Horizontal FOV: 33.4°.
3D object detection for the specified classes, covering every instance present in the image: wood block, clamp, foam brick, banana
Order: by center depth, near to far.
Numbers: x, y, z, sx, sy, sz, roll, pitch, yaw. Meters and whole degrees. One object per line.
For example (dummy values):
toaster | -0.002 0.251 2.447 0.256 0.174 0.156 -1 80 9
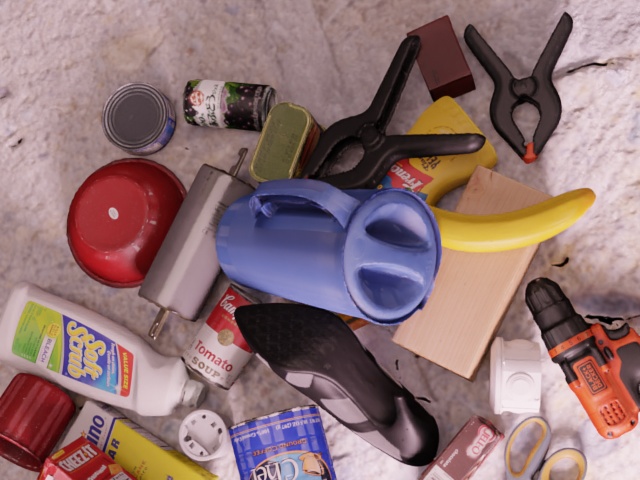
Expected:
banana | 0.177 -0.021 1.079 0.198 0.037 0.069 2 81 12
wood block | 0.165 0.038 1.138 0.091 0.090 0.206 25 85 16
clamp | 0.061 -0.120 1.168 0.210 0.036 0.164 -29 60 17
clamp | 0.236 -0.174 1.188 0.120 0.039 0.171 -15 82 16
foam brick | 0.137 -0.203 1.209 0.053 0.051 0.078 -21 75 9

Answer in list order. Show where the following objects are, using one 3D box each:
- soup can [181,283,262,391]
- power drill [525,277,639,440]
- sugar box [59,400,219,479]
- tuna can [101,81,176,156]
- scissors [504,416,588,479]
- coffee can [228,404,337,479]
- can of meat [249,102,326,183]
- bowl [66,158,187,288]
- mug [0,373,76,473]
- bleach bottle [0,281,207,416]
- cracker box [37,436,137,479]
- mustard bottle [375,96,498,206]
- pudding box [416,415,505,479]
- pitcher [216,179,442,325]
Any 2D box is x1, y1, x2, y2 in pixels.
soup can | -0.101 0.109 1.197 0.068 0.068 0.102 34 89 16
power drill | 0.328 0.088 1.109 0.188 0.057 0.184 -30 78 9
sugar box | -0.210 0.264 1.204 0.176 0.048 0.093 28 89 15
tuna can | -0.218 -0.145 1.289 0.086 0.033 0.086 -2 79 12
scissors | 0.214 0.286 1.118 0.096 0.016 0.202 18 87 14
coffee can | -0.033 0.256 1.135 0.103 0.102 0.140 -17 76 9
can of meat | -0.036 -0.099 1.213 0.057 0.084 0.102 18 84 15
bowl | -0.236 -0.026 1.260 0.162 0.055 0.162 -2 79 12
mug | -0.338 0.208 1.223 0.093 0.117 0.081 40 58 -20
bleach bottle | -0.247 0.133 1.231 0.251 0.068 0.102 17 84 13
cracker box | -0.226 0.344 1.149 0.214 0.072 0.164 34 115 16
mustard bottle | 0.096 -0.068 1.190 0.191 0.058 0.096 -38 74 4
pudding box | 0.142 0.234 1.106 0.039 0.090 0.113 42 91 18
pitcher | -0.007 0.001 1.108 0.243 0.144 0.149 6 104 50
